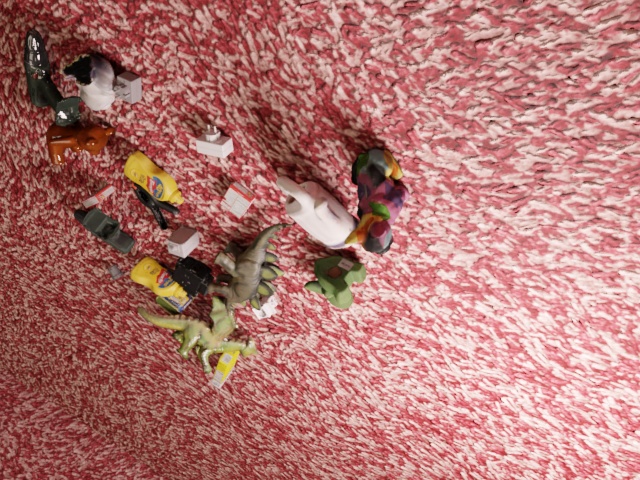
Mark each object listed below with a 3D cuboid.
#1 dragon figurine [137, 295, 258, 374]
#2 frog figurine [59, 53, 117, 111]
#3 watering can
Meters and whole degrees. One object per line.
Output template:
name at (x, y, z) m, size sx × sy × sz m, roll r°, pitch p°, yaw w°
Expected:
dragon figurine at (-0.385, 0.282, 1.720) m, size 0.408 × 0.123 × 0.241 m, roll 40°, pitch 98°, yaw -10°
frog figurine at (-0.594, -0.416, 1.380) m, size 0.137 × 0.124 × 0.157 m, roll 8°, pitch 164°, yaw 14°
watering can at (0.004, -0.060, 1.190) m, size 0.222 × 0.351 × 0.104 m, roll 40°, pitch 89°, yaw -24°
